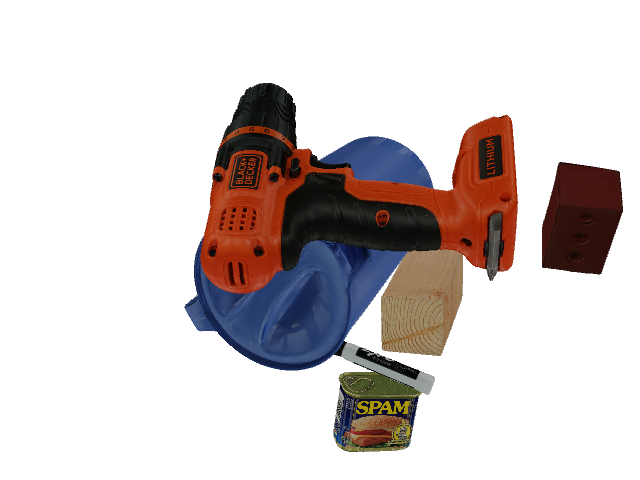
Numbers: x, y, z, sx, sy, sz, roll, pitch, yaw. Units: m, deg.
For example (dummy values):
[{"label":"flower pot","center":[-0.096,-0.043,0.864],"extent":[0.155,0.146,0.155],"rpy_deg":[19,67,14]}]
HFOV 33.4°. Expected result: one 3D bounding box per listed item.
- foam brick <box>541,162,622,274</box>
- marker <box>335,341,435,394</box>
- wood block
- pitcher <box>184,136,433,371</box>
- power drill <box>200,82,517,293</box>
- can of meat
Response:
[{"label":"foam brick","center":[0.219,-0.018,0.900],"extent":[0.053,0.078,0.051],"rpy_deg":[7,46,5]},{"label":"marker","center":[0.053,0.119,1.041],"extent":[0.121,0.020,0.020],"rpy_deg":[22,5,14]},{"label":"wood block","center":[0.157,0.088,1.615],"extent":[0.091,0.090,0.206],"rpy_deg":[4,21,14]},{"label":"pitcher","center":[0.000,0.000,0.901],"extent":[0.149,0.145,0.242],"rpy_deg":[22,30,16]},{"label":"power drill","center":[0.025,-0.040,0.664],"extent":[0.188,0.057,0.184],"rpy_deg":[-1,43,7]},{"label":"can of meat","center":[0.069,0.215,1.333],"extent":[0.102,0.084,0.057],"rpy_deg":[2,22,-14]}]
